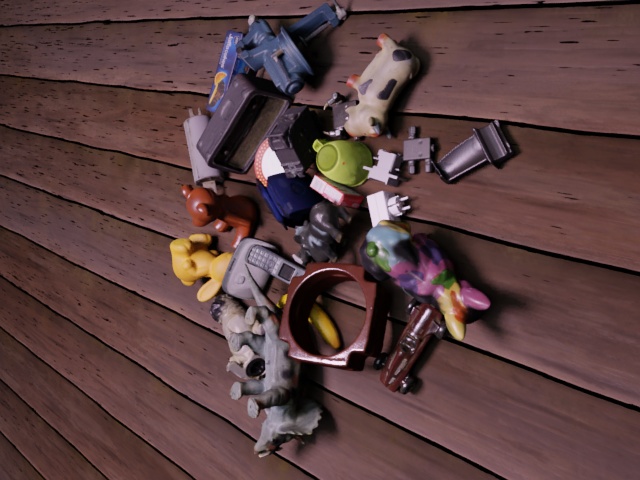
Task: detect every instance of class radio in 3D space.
[{"bbox_3d":[-0.181,-0.266,1.246,0.073,0.131,0.229,51,117,29],"label":"radio"}]

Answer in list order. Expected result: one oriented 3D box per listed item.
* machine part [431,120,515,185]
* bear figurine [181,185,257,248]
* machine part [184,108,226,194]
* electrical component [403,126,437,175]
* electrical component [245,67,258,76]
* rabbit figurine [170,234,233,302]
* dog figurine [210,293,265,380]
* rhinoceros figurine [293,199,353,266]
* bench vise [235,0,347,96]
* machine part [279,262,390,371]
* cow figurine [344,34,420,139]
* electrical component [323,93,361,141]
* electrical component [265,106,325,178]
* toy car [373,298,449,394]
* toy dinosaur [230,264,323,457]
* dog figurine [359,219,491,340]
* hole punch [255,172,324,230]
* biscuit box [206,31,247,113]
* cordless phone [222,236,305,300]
[{"bbox_3d":[0.269,-0.148,0.955,0.139,0.039,0.084,-28,77,32],"label":"machine part"},{"bbox_3d":[-0.240,-0.053,1.248,0.120,0.196,0.132,41,114,28],"label":"bear figurine"},{"bbox_3d":[-0.294,-0.226,1.369,0.079,0.079,0.243,-23,75,35],"label":"machine part"},{"bbox_3d":[0.191,-0.172,1.025,0.063,0.021,0.094,-1,87,37],"label":"electrical component"},{"bbox_3d":[-0.164,-0.361,1.274,0.048,0.075,0.119,43,111,30],"label":"electrical component"},{"bbox_3d":[-0.274,0.069,1.327,0.173,0.122,0.162,5,94,19],"label":"rabbit figurine"},{"bbox_3d":[-0.193,0.230,1.283,0.191,0.121,0.172,31,122,57],"label":"dog figurine"},{"bbox_3d":[-0.002,-0.003,1.107,0.112,0.073,0.190,25,144,2],"label":"rhinoceros figurine"},{"bbox_3d":[-0.056,-0.438,1.170,0.241,0.128,0.224,-34,58,11],"label":"bench vise"},{"bbox_3d":[0.031,0.151,1.067,0.202,0.087,0.201,2,72,29],"label":"machine part"},{"bbox_3d":[0.118,-0.283,1.047,0.127,0.085,0.195,46,109,24],"label":"cow figurine"},{"bbox_3d":[0.048,-0.256,1.123,0.078,0.045,0.102,0,89,39],"label":"electrical component"},{"bbox_3d":[-0.043,-0.214,1.137,0.058,0.114,0.134,3,47,37],"label":"electrical component"},{"bbox_3d":[0.169,0.202,1.016,0.089,0.053,0.202,39,111,29],"label":"toy car"},{"bbox_3d":[-0.085,0.257,1.148,0.131,0.192,0.404,-14,69,48],"label":"toy dinosaur"},{"bbox_3d":[0.188,0.070,0.932,0.108,0.191,0.219,-56,43,15],"label":"dog figurine"},{"bbox_3d":[-0.060,-0.091,1.165,0.092,0.115,0.142,-38,67,22],"label":"hole punch"},{"bbox_3d":[-0.216,-0.404,1.322,0.063,0.059,0.202,28,106,35],"label":"biscuit box"},{"bbox_3d":[-0.120,0.087,1.229,0.184,0.088,0.146,28,100,16],"label":"cordless phone"}]
